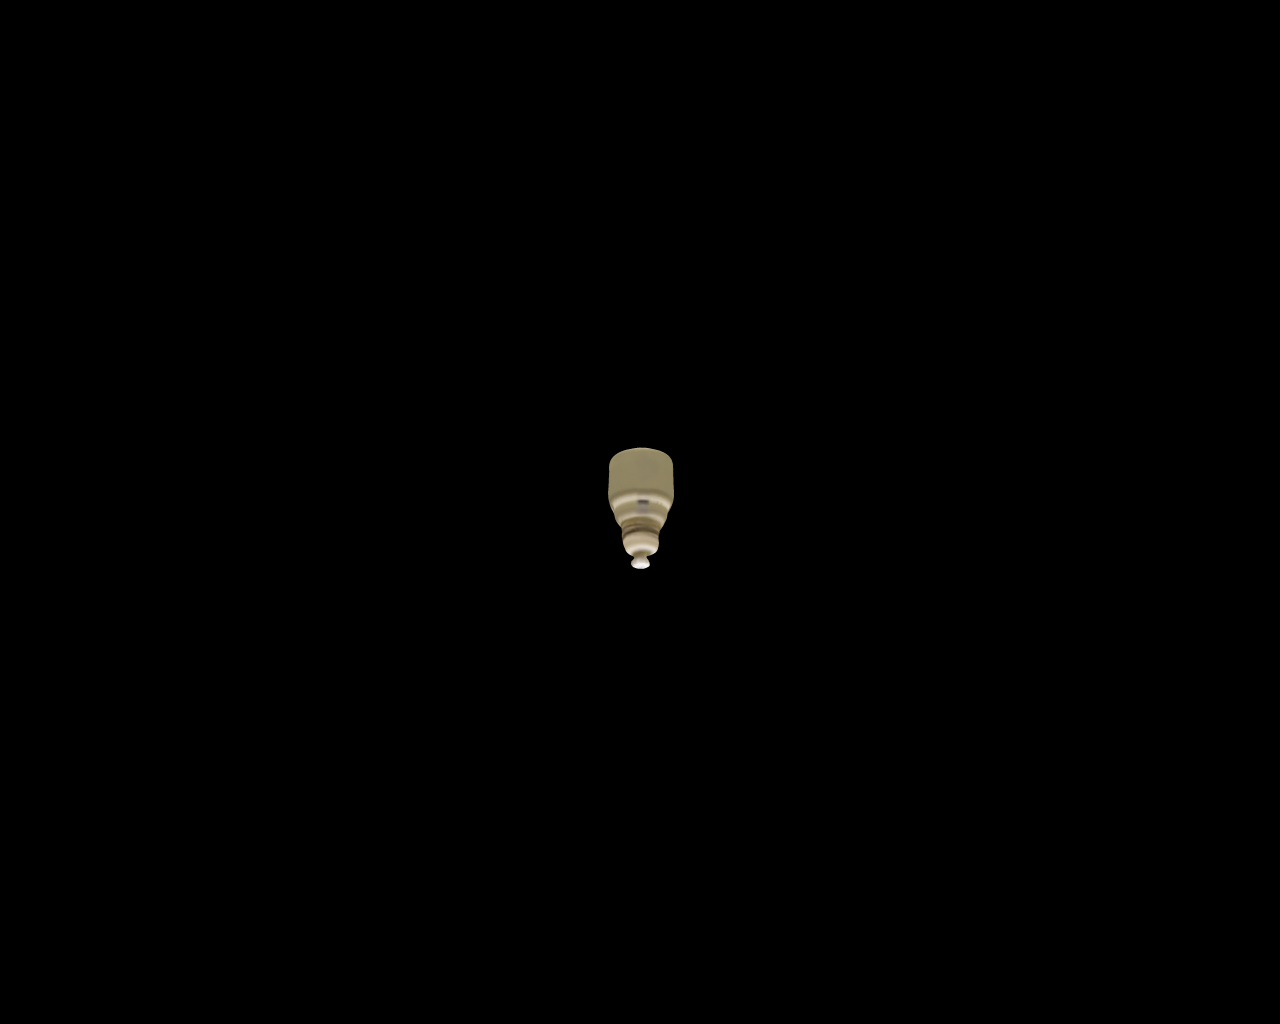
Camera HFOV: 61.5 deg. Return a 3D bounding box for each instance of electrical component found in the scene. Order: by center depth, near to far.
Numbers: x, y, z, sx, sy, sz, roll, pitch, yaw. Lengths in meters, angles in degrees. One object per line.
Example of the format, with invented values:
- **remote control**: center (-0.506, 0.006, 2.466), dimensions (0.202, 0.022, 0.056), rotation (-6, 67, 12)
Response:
- **electrical component**: center (0.001, -0.003, 0.650), dimensions (0.040, 0.078, 0.040), rotation (0, -24, 0)
